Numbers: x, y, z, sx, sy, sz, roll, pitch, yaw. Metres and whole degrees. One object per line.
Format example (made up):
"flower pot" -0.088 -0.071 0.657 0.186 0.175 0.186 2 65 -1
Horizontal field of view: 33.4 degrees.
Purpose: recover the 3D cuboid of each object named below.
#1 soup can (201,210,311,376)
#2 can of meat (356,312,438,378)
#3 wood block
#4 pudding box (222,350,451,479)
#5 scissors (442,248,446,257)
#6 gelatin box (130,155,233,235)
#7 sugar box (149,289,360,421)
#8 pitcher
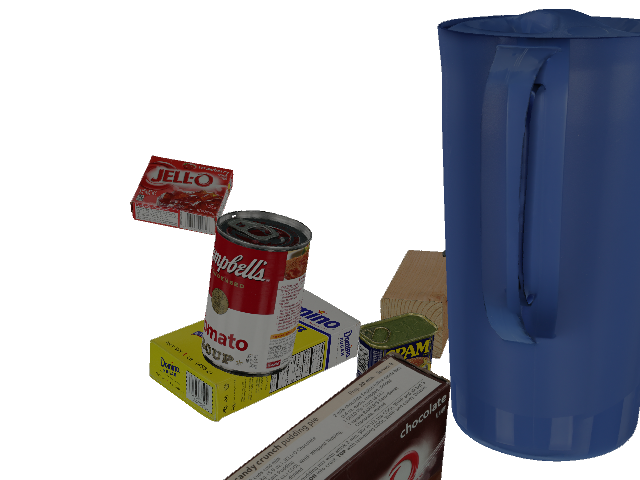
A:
"soup can" -0.047 0.037 0.764 0.068 0.102 0.068 8 21 -3
"can of meat" 0.094 0.148 1.345 0.101 0.084 0.058 -12 29 -29
"wood block" 0.156 0.092 1.613 0.091 0.090 0.206 4 20 14
"pudding box" 0.009 0.114 0.468 0.039 0.090 0.113 27 43 31
"scissors" 0.164 -0.024 1.187 0.096 0.016 0.201 35 32 33
"gelatin box" -0.141 -0.048 1.089 0.089 0.030 0.073 11 46 4
"sugar box" -0.057 0.097 0.963 0.093 0.048 0.175 28 36 37
"pitcher" 0.125 -0.003 0.590 0.149 0.243 0.145 -6 17 -19
